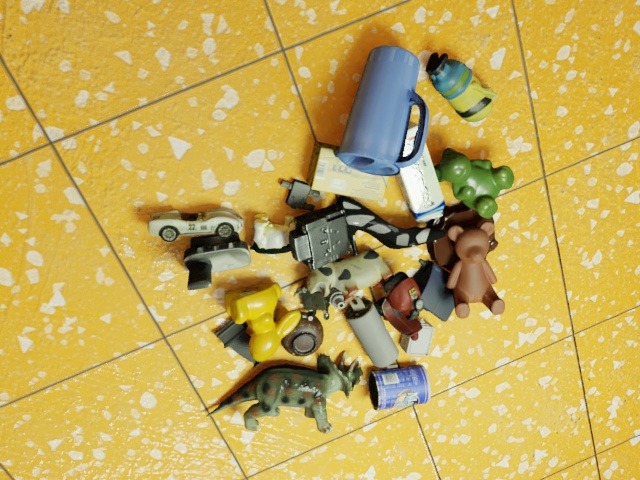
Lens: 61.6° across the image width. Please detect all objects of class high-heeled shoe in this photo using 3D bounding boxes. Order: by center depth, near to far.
[{"bbox_3d":[0.158,-0.048,1.234,0.249,0.086,0.145,-10,89,-7],"label":"high-heeled shoe"}]

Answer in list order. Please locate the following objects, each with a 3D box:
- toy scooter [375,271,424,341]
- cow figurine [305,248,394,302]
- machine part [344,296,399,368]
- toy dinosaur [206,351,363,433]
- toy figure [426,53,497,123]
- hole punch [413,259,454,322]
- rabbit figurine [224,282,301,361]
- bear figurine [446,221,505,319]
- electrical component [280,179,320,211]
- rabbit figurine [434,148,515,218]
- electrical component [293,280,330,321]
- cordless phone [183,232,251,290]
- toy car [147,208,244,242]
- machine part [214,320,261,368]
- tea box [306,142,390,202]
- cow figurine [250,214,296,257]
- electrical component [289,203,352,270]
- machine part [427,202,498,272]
[{"bbox_3d":[0.199,0.164,1.267,0.075,0.135,0.183,-26,154,-26],"label":"toy scooter"},{"bbox_3d":[0.056,0.074,1.249,0.195,0.127,0.085,-20,155,-19],"label":"cow figurine"},{"bbox_3d":[0.130,0.234,1.342,0.079,0.079,0.243,-29,115,0],"label":"machine part"},{"bbox_3d":[-0.078,0.368,1.335,0.405,0.131,0.192,1,99,-8],"label":"toy dinosaur"},{"bbox_3d":[0.300,-0.326,1.156,0.180,0.082,0.089,26,123,-28],"label":"toy figure"},{"bbox_3d":[0.286,0.127,1.330,0.142,0.092,0.115,34,97,-19],"label":"hole punch"},{"bbox_3d":[-0.134,0.190,1.247,0.162,0.122,0.173,-12,95,-31],"label":"rabbit figurine"},{"bbox_3d":[0.358,0.064,1.237,0.120,0.132,0.195,-4,119,1],"label":"bear figurine"},{"bbox_3d":[-0.049,-0.100,1.200,0.094,0.021,0.063,16,108,-18],"label":"electrical component"},{"bbox_3d":[0.323,-0.151,1.190,0.170,0.159,0.121,27,102,-40],"label":"rabbit figurine"},{"bbox_3d":[-0.020,0.147,1.282,0.078,0.045,0.102,8,118,23],"label":"electrical component"},{"bbox_3d":[-0.217,0.054,1.137,0.147,0.184,0.088,-8,109,-9],"label":"cordless phone"},{"bbox_3d":[-0.264,-0.036,1.150,0.202,0.074,0.056,-4,113,-10],"label":"toy car"},{"bbox_3d":[-0.184,0.248,1.302,0.084,0.039,0.138,-40,113,-1],"label":"machine part"},{"bbox_3d":[0.064,-0.150,1.180,0.169,0.068,0.098,10,109,-17],"label":"tea box"},{"bbox_3d":[-0.071,-0.004,1.208,0.167,0.068,0.098,4,111,-13],"label":"cow figurine"},{"bbox_3d":[-0.002,-0.004,1.164,0.134,0.058,0.114,-23,116,-23],"label":"electrical component"},{"bbox_3d":[0.344,-0.006,1.305,0.179,0.056,0.179,-4,111,-10],"label":"machine part"}]
